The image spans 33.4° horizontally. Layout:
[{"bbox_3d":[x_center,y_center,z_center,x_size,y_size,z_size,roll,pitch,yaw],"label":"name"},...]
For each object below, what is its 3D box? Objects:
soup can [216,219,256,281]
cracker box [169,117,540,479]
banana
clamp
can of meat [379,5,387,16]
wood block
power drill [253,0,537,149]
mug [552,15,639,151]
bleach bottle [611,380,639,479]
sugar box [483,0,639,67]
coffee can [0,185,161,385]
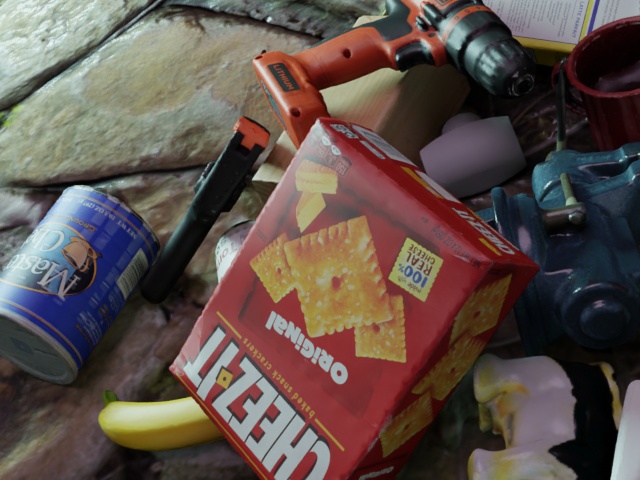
[{"bbox_3d":[-0.045,0.040,0.841,0.068,0.068,0.102,-23,42,8],"label":"soup can"},{"bbox_3d":[0.012,0.053,0.688,0.164,0.072,0.214,44,111,33],"label":"cracker box"},{"bbox_3d":[-0.095,0.126,0.807,0.198,0.037,0.069,-10,45,21],"label":"banana"},{"bbox_3d":[-0.081,-0.049,0.896,0.164,0.036,0.210,-62,6,-37],"label":"clamp"},{"bbox_3d":[0.106,-0.213,0.987,0.058,0.084,0.102,-53,9,52],"label":"can of meat"},{"bbox_3d":[0.040,-0.092,0.909,0.091,0.090,0.206,8,53,34],"label":"wood block"},{"bbox_3d":[0.054,-0.134,0.835,0.187,0.057,0.184,-26,42,-6],"label":"power drill"},{"bbox_3d":[0.234,-0.113,0.823,0.117,0.081,0.093,11,55,37],"label":"mug"},{"bbox_3d":[0.280,0.138,0.543,0.251,0.068,0.102,6,53,22],"label":"bleach bottle"},{"bbox_3d":[0.211,-0.193,0.899,0.176,0.048,0.093,14,81,20],"label":"sugar box"},{"bbox_3d":[-0.217,0.038,0.917,0.103,0.102,0.140,7,52,35],"label":"coffee can"}]
